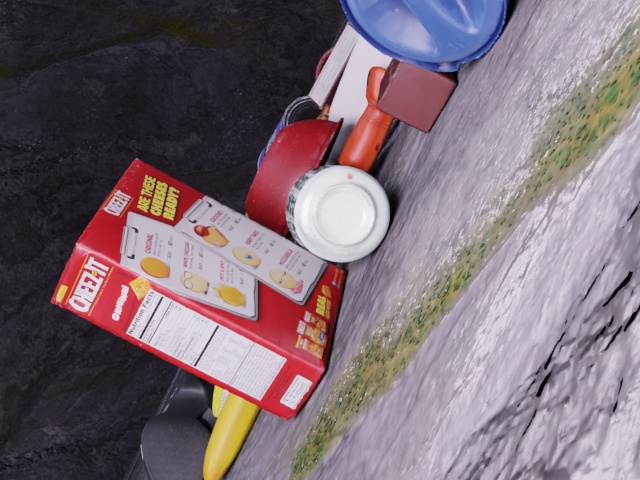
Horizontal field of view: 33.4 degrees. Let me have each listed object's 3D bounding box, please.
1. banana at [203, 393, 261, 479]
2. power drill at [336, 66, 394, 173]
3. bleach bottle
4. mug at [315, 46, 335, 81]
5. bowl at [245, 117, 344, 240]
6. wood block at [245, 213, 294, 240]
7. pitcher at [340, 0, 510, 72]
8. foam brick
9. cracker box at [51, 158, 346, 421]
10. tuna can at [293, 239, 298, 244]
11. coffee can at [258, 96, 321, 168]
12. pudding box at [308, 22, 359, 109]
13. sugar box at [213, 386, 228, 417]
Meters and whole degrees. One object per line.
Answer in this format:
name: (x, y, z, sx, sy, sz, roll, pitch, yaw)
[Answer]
banana: (-0.067, 0.148, 1.040, 0.198, 0.037, 0.069, -60, 5, 23)
power drill: (0.034, -0.073, 1.024, 0.188, 0.057, 0.184, -62, 4, 10)
bleach bottle: (0.056, -0.162, 1.132, 0.102, 0.068, 0.251, -25, -29, -51)
mug: (0.055, -0.233, 1.449, 0.117, 0.093, 0.081, -29, 12, 17)
bowl: (-0.033, -0.062, 1.087, 0.162, 0.055, 0.162, 37, -101, -89)
wood block: (-0.052, -0.007, 1.328, 0.091, 0.090, 0.206, -63, 6, 7)
pitcher: (0.113, -0.270, 0.866, 0.149, 0.145, 0.242, -48, 13, 51)
foam brick: (0.083, -0.135, 0.921, 0.053, 0.051, 0.078, -61, 7, 24)
cracker box: (-0.092, 0.039, 0.885, 0.072, 0.213, 0.164, -59, 7, 27)
tuna can: (-0.008, 0.001, 1.179, 0.086, 0.033, 0.086, -62, 6, 11)
coffee can: (-0.023, -0.128, 1.525, 0.102, 0.102, 0.140, -66, 7, -28)
pudding box: (0.049, -0.214, 1.361, 0.039, 0.089, 0.114, 46, 117, 37)
sugar box: (-0.077, 0.113, 1.161, 0.176, 0.048, 0.093, -73, -5, -68)
